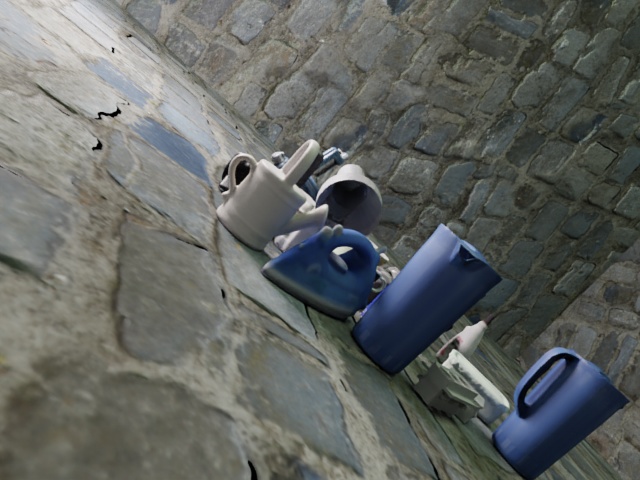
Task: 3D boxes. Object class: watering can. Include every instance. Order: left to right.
[{"bbox_3d":[-0.063,-0.080,0.933,0.173,0.194,0.100,38,9,-36],"label":"watering can"}]

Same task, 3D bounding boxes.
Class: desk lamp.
[{"bbox_3d":[0.015,-0.048,1.081,0.118,0.213,0.203,41,8,-17],"label":"desk lamp"}]

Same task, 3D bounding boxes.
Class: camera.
[{"bbox_3d":[0.170,0.130,1.330,0.136,0.100,0.144,48,9,33],"label":"camera"}]

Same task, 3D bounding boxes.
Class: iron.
[{"bbox_3d":[0.021,0.034,0.937,0.118,0.141,0.259,47,9,30],"label":"iron"}]

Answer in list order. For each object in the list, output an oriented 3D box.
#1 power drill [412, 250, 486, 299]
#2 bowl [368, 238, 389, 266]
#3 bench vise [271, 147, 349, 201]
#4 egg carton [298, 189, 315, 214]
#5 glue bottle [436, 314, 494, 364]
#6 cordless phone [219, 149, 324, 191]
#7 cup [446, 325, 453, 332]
[{"bbox_3d":[0.309,0.141,1.566,0.229,0.208,0.076,48,9,35],"label":"power drill"},{"bbox_3d":[0.125,0.032,1.734,0.167,0.074,0.167,42,8,-7],"label":"bowl"},{"bbox_3d":[-0.030,-0.184,1.571,0.121,0.219,0.208,49,9,38],"label":"bench vise"},{"bbox_3d":[-0.052,-0.083,1.476,0.108,0.069,0.150,36,10,-41],"label":"egg carton"},{"bbox_3d":[0.361,0.245,1.397,0.037,0.173,0.078,40,8,-19],"label":"glue bottle"},{"bbox_3d":[-0.093,-0.136,1.121,0.148,0.185,0.094,42,7,-7],"label":"cordless phone"},{"bbox_3d":[0.260,0.207,1.389,0.118,0.095,0.091,39,9,-28],"label":"cup"}]
